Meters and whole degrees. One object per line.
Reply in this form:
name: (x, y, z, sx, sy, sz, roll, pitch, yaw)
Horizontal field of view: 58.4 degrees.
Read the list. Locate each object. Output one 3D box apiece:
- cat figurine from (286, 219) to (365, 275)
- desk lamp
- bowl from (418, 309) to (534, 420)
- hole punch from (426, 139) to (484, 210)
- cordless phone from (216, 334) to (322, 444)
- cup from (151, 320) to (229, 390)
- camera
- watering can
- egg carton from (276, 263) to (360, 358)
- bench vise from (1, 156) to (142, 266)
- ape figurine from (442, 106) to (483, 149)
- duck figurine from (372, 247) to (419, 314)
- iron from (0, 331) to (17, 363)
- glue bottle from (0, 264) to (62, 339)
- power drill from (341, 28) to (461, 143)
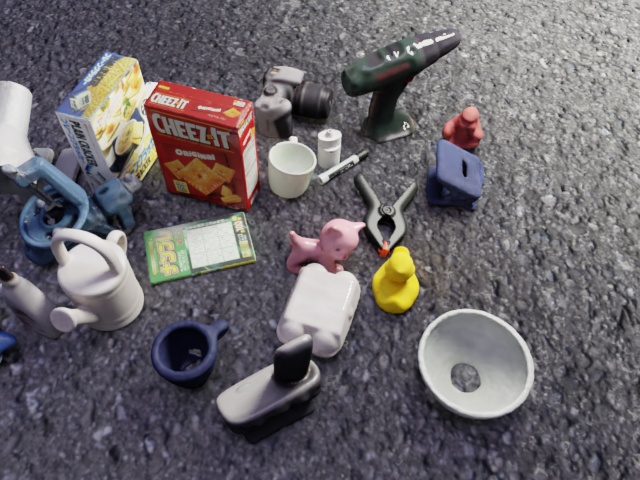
cat figurine: (0.009, 0.003, 0.940, 0.128, 0.118, 0.067, 3, 55, 0)
desk lamp: (-0.505, -0.143, 0.964, 0.118, 0.213, 0.203, 1, 55, -1)
bowl: (0.221, 0.192, 0.844, 0.167, 0.075, 0.167, 1, 55, -1)
hole punch: (0.253, -0.122, 1.054, 0.101, 0.091, 0.108, 7, 55, 3)
cordless phone: (-0.069, 0.187, 0.768, 0.148, 0.185, 0.094, -28, 60, -20)
cup: (-0.180, 0.168, 0.832, 0.118, 0.095, 0.091, -35, 63, -23)
camera: (-0.049, -0.282, 1.147, 0.136, 0.101, 0.143, 12, 56, 6)
watering can: (-0.332, 0.056, 0.844, 0.101, 0.194, 0.172, -6, 56, -6)
egg carton: (0.000, 0.109, 0.896, 0.107, 0.069, 0.150, 15, 56, 8)
bench vise: (-0.401, -0.074, 0.916, 0.121, 0.220, 0.208, 33, 60, 20)
ape figurine: (0.285, -0.222, 1.124, 0.077, 0.092, 0.076, 32, 60, 19)
duck figurine: (0.126, 0.060, 0.925, 0.077, 0.086, 0.104, 10, 55, 5)
iron: (-0.578, 0.161, 0.794, 0.259, 0.141, 0.118, -31, 62, -22)
glue bottle: (-0.431, 0.084, 0.834, 0.078, 0.173, 0.037, 20, 57, 12)
power drill: (0.149, -0.293, 1.097, 0.230, 0.208, 0.075, -18, 58, -14)
